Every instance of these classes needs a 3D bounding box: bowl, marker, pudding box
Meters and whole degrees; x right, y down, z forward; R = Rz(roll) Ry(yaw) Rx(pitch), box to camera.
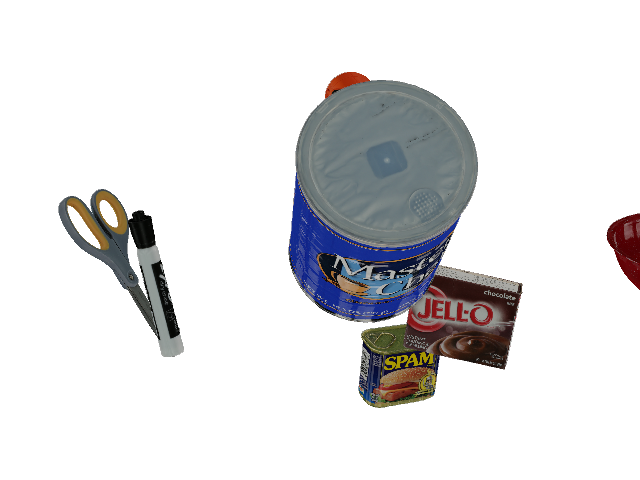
[{"bbox_3d":[0.390,0.024,1.156,0.162,0.055,0.162,0,26,0],"label":"bowl"},{"bbox_3d":[-0.131,0.035,0.850,0.020,0.121,0.020,-10,16,3],"label":"marker"},{"bbox_3d":[0.150,0.078,1.129,0.113,0.090,0.039,11,23,9],"label":"pudding box"}]

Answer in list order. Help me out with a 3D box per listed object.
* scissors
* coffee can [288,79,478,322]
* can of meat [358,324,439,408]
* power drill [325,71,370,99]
[{"bbox_3d":[-0.205,0.025,1.153,0.016,0.201,0.096,-27,21,32],"label":"scissors"},{"bbox_3d":[0.033,-0.019,0.659,0.102,0.103,0.140,0,-22,-3],"label":"coffee can"},{"bbox_3d":[0.099,0.156,1.332,0.102,0.084,0.057,-6,27,-21],"label":"can of meat"},{"bbox_3d":[0.041,-0.040,0.912,0.057,0.188,0.184,-3,21,-5],"label":"power drill"}]
